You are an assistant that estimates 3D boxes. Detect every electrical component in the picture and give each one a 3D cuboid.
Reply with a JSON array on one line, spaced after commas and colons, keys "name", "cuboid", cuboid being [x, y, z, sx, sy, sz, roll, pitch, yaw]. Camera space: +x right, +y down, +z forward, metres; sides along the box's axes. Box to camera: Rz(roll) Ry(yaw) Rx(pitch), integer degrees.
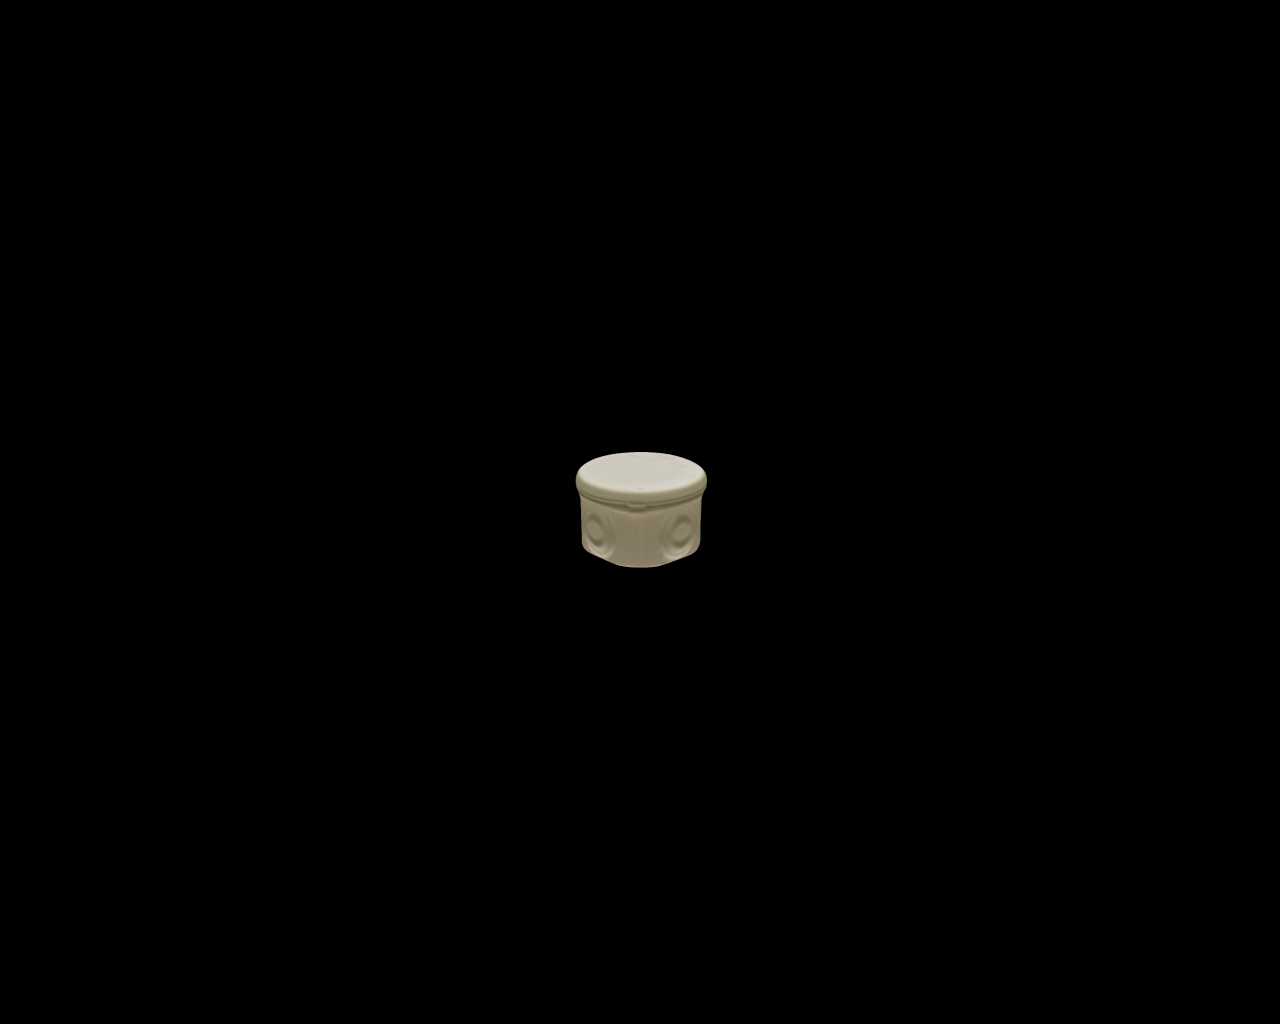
[{"name": "electrical component", "cuboid": [0.001, -0.003, 0.650, 0.080, 0.050, 0.080, 0, 21, 0]}]
